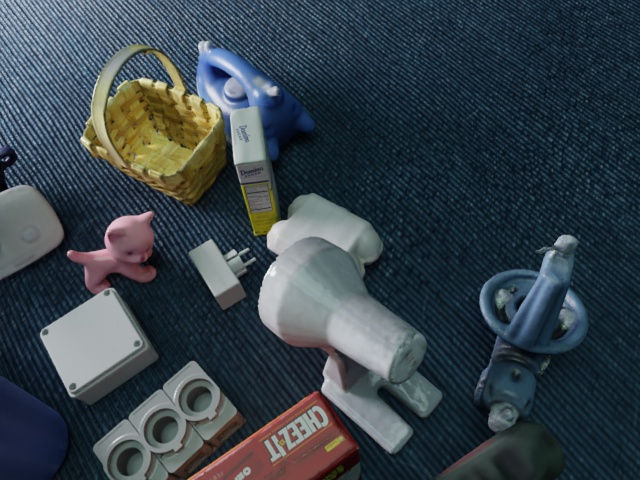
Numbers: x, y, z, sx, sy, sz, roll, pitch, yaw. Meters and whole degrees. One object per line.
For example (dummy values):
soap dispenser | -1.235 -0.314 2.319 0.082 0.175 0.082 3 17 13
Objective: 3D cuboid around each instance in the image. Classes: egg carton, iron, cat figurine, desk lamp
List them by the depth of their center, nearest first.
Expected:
desk lamp | 0.042 0.115 0.640 0.202 0.214 0.118 37 70 23
cat figurine | -0.277 0.012 0.783 0.128 0.118 0.067 -17 60 -4
egg carton | 0.007 0.003 0.790 0.150 0.069 0.107 29 67 19
iron | -0.130 -0.242 0.901 0.119 0.141 0.257 -42 65 -17

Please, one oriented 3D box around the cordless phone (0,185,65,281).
cordless phone | -0.458 -0.033 0.786 0.148 0.185 0.094 -35 63 -14

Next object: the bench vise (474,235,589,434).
bench vise | 0.240 0.104 0.625 0.121 0.220 0.207 2 61 7

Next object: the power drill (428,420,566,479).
power drill | 0.124 0.267 0.549 0.230 0.209 0.075 -32 62 -13

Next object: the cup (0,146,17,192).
cup | -0.505 -0.089 0.875 0.118 0.095 0.091 -33 63 -13
